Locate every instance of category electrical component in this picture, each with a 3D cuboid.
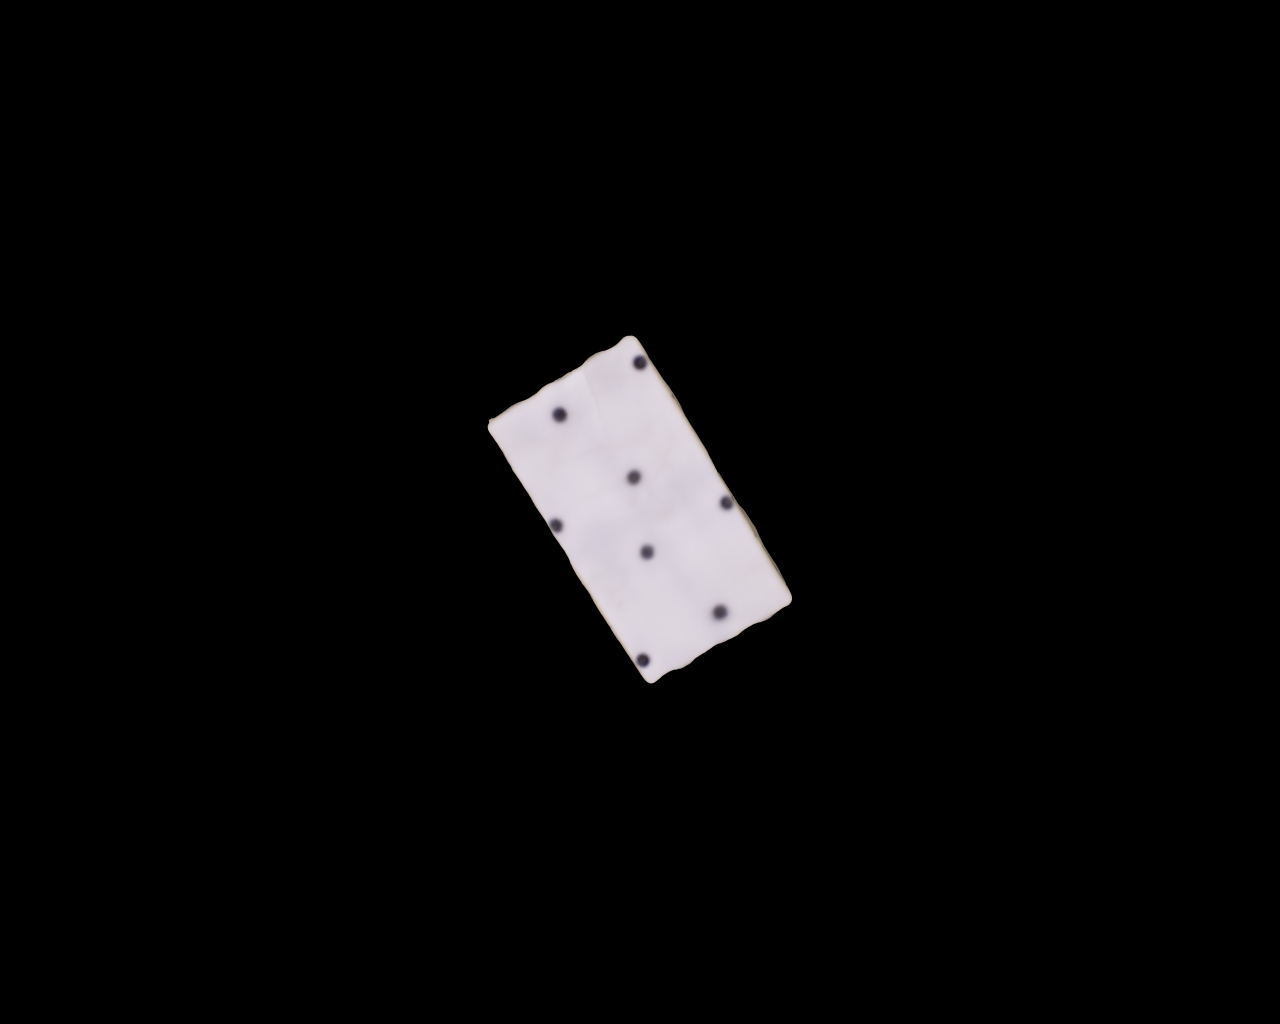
[{"bbox_3d":[0.001,-0.003,0.650,0.105,0.186,0.060,-31,8,5],"label":"electrical component"}]
